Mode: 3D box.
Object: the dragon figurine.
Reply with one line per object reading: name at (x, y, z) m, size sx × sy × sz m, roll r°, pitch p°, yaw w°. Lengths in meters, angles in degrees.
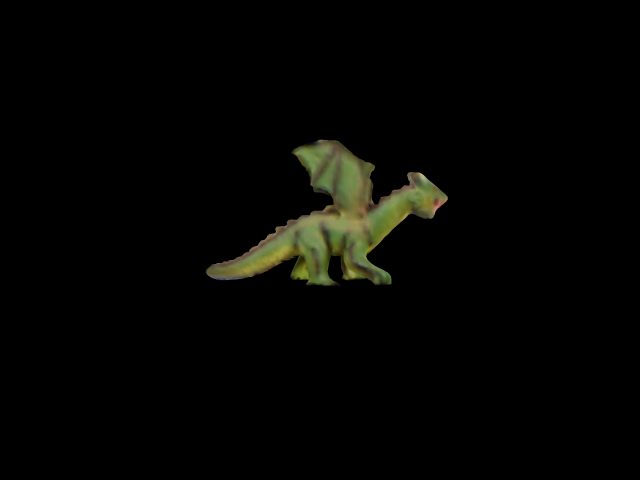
dragon figurine at (0.003, -0.043, 0.850) m, size 0.410 × 0.242 × 0.122 m, roll 1°, pitch 4°, yaw 7°
